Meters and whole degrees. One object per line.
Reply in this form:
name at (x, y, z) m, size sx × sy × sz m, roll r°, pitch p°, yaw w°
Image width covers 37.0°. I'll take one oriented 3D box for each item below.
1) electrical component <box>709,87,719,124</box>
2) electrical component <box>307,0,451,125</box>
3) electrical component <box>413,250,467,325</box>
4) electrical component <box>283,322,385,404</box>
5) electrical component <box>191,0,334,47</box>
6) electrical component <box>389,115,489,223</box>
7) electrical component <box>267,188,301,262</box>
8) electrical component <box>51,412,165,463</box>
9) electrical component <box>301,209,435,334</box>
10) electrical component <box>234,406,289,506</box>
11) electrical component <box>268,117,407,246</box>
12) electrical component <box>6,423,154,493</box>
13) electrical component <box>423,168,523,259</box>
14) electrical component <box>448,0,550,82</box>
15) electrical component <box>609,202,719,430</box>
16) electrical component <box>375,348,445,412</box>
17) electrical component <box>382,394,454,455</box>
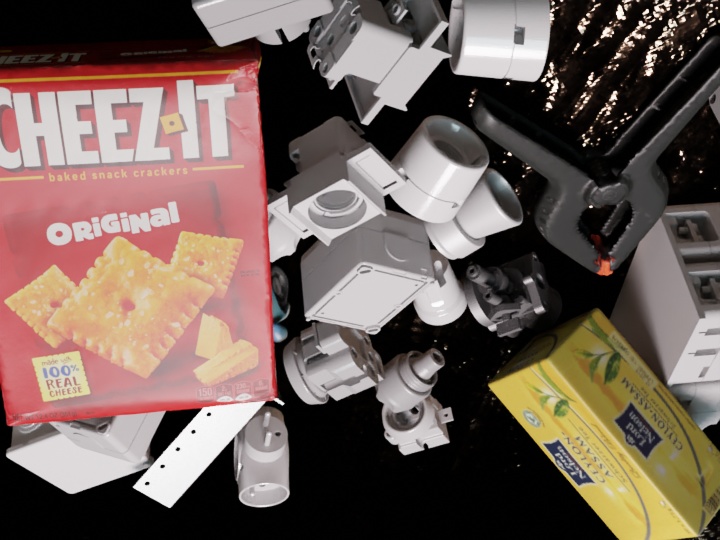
electrical component at (0.268, -0.093, 0.652) m, size 0.057 × 0.113 × 0.078 m, roll -2°, pitch 142°, yaw -14°
electrical component at (0.009, -0.127, 0.608) m, size 0.064 × 0.042 × 0.081 m, roll 11°, pitch 135°, yaw -36°
electrical component at (0.056, 0.012, 0.809) m, size 0.040 × 0.040 × 0.046 m, roll -16°, pitch 136°, yaw 10°
electrical component at (-0.024, 0.072, 0.855) m, size 0.057 × 0.058 × 0.078 m, roll -25°, pitch 140°, yaw 16°
electrical component at (-0.048, -0.147, 0.576) m, size 0.066 × 0.047 × 0.076 m, roll -15°, pitch 156°, yaw 9°
electrical component at (0.050, -0.066, 0.693) m, size 0.055 × 0.055 × 0.047 m, roll 13°, pitch 134°, yaw -26°
electrical component at (-0.069, -0.036, 0.717) m, size 0.043 × 0.043 × 0.062 m, roll -28°, pitch 137°, yaw 24°
electrical component at (-0.183, 0.092, 0.826) m, size 0.062 × 0.096 × 0.061 m, roll 10°, pitch 150°, yaw 27°
electrical component at (0.000, 0.000, 0.768) m, size 0.062 × 0.061 × 0.096 m, roll 13°, pitch 144°, yaw -29°
electrical component at (-0.084, 0.152, 0.929) m, size 0.044 × 0.077 × 0.079 m, roll 1°, pitch 141°, yaw -12°
electrical component at (-0.017, -0.059, 0.681) m, size 0.081 × 0.063 × 0.042 m, roll -26°, pitch 139°, yaw 22°
electrical component at (-0.234, 0.139, 0.907) m, size 0.100 × 0.048 × 0.099 m, roll -21°, pitch 141°, yaw 15°
electrical component at (0.078, -0.038, 0.742) m, size 0.055 × 0.045 × 0.045 m, roll -32°, pitch 137°, yaw 28°
electrical component at (0.077, -0.135, 0.610) m, size 0.047 × 0.055 × 0.055 m, roll 1°, pitch 142°, yaw -6°
electrical component at (0.249, 0.047, 0.835) m, size 0.060 × 0.105 × 0.186 m, roll -4°, pitch 142°, yaw -6°
electrical component at (0.044, 0.088, 0.900) m, size 0.043 × 0.043 × 0.062 m, roll 23°, pitch 131°, yaw -34°
electrical component at (0.048, 0.134, 0.959) m, size 0.066 × 0.048 × 0.055 m, roll -18°, pitch 149°, yaw 13°
